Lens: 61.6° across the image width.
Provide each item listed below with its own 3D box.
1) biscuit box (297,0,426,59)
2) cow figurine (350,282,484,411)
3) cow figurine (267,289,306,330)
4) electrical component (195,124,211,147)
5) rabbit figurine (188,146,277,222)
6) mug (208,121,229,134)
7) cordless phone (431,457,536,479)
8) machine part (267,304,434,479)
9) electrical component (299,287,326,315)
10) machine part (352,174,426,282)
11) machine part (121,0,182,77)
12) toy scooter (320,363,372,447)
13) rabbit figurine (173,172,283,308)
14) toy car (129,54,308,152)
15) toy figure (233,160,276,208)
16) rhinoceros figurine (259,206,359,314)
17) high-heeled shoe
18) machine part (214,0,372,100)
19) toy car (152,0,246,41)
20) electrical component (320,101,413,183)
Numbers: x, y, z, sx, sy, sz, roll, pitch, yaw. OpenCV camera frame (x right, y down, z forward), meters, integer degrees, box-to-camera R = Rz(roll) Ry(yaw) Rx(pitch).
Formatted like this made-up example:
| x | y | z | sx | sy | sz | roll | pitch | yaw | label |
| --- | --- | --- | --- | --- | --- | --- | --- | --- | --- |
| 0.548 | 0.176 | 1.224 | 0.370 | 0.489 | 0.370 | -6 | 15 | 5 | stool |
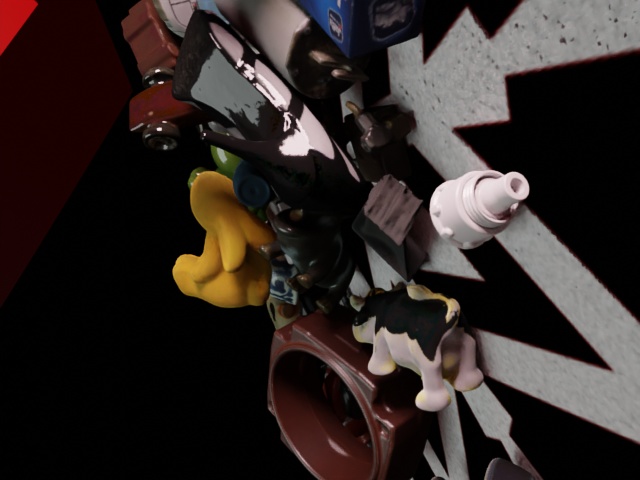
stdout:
| x | y | z | sx | sy | sz | roll | pitch | yaw | label |
| --- | --- | --- | --- | --- | --- | --- | --- | --- | --- |
| -0.002 | -0.214 | 0.378 | 0.203 | 0.059 | 0.062 | 57 | 160 | 29 | biscuit box |
| 0.075 | 0.079 | 0.505 | 0.167 | 0.068 | 0.098 | 22 | 127 | 62 | cow figurine |
| -0.057 | 0.109 | 0.929 | 0.127 | 0.085 | 0.194 | 15 | 127 | 61 | cow figurine |
| -0.206 | -0.253 | 0.953 | 0.134 | 0.058 | 0.114 | 60 | 160 | 24 | electrical component |
| -0.124 | -0.095 | 0.797 | 0.159 | 0.121 | 0.170 | 53 | 162 | 19 | rabbit figurine |
| -0.080 | -0.158 | 0.622 | 0.080 | 0.110 | 0.107 | 93 | 161 | -55 | mug |
| 0.149 | 0.250 | 0.487 | 0.184 | 0.089 | 0.146 | -148 | 38 | -69 | cordless phone |
| 0.026 | 0.196 | 0.642 | 0.201 | 0.087 | 0.201 | 31 | 128 | 37 | machine part |
| 0.014 | 0.134 | 0.799 | 0.119 | 0.048 | 0.074 | 59 | 162 | 29 | electrical component |
| 0.059 | -0.007 | 0.455 | 0.084 | 0.039 | 0.138 | 54 | 175 | 14 | machine part |
| -0.185 | -0.254 | 0.742 | 0.179 | 0.056 | 0.179 | 44 | -151 | -33 | machine part |
| 0.042 | 0.239 | 0.798 | 0.135 | 0.075 | 0.183 | 30 | 144 | 55 | toy scooter |
| -0.124 | 0.000 | 0.694 | 0.163 | 0.122 | 0.173 | 26 | 129 | 52 | rabbit figurine |
| -0.100 | -0.148 | 0.549 | 0.053 | 0.202 | 0.089 | 47 | -149 | -66 | toy car |
| -0.073 | -0.091 | 0.676 | 0.154 | 0.058 | 0.064 | -85 | 12 | -63 | toy figure |
| -0.001 | -0.002 | 0.583 | 0.073 | 0.112 | 0.190 | 34 | 159 | 33 | rhinoceros figurine |
| -0.047 | -0.122 | 0.474 | 0.086 | 0.145 | 0.249 | -55 | 37 | 33 | high-heeled shoe |
| -0.029 | -0.192 | 0.464 | 0.243 | 0.079 | 0.079 | 51 | 157 | 39 | machine part |
| -0.155 | -0.304 | 0.658 | 0.109 | 0.103 | 0.161 | 46 | 151 | 52 | toy car |
| 0.038 | -0.083 | 0.452 | 0.102 | 0.045 | 0.078 | 33 | 141 | 61 | electrical component |
